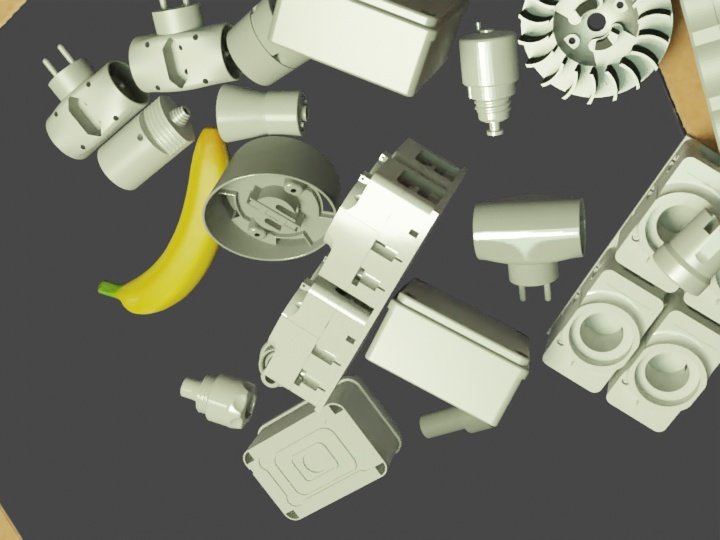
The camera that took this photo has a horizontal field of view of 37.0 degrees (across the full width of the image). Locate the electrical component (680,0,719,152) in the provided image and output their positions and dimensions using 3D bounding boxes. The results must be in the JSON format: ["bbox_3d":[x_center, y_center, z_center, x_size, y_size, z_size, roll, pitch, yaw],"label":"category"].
[{"bbox_3d":[0.258,-0.142,0.699,0.074,0.052,0.138,-14,107,22],"label":"electrical component"}]

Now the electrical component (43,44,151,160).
[{"bbox_3d":[-0.219,-0.141,0.852,0.077,0.043,0.079,-34,98,26],"label":"electrical component"}]

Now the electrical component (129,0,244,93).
[{"bbox_3d":[-0.134,-0.178,0.811,0.077,0.043,0.079,-4,110,19],"label":"electrical component"}]

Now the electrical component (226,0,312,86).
[{"bbox_3d":[-0.064,-0.168,0.788,0.047,0.055,0.055,-31,100,29],"label":"electrical component"}]

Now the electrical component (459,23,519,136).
[{"bbox_3d":[0.093,-0.134,0.760,0.040,0.040,0.078,-1,111,18],"label":"electrical component"}]

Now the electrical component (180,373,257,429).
[{"bbox_3d":[-0.123,0.109,0.924,0.062,0.043,0.043,16,115,12],"label":"electrical component"}]

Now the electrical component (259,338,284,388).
[{"bbox_3d":[-0.062,0.075,0.880,0.043,0.062,0.043,6,113,15],"label":"electrical component"}]

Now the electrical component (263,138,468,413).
[{"bbox_3d":[0.000,0.000,0.806,0.060,0.105,0.186,31,117,3],"label":"electrical component"}]

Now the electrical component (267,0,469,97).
[{"bbox_3d":[0.008,-0.173,0.733,0.109,0.108,0.056,23,119,7],"label":"electrical component"}]

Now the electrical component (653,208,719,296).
[{"bbox_3d":[0.221,-0.012,0.701,0.040,0.040,0.046,40,111,-1],"label":"electrical component"}]

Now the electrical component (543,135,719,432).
[{"bbox_3d":[0.224,0.015,0.768,0.105,0.060,0.186,32,117,3],"label":"electrical component"}]

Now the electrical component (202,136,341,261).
[{"bbox_3d":[-0.064,-0.051,0.818,0.099,0.064,0.099,7,135,7],"label":"electrical component"}]

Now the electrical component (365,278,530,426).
[{"bbox_3d":[0.068,0.058,0.803,0.109,0.109,0.056,28,99,5],"label":"electrical component"}]

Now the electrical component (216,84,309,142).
[{"bbox_3d":[-0.072,-0.119,0.817,0.065,0.044,0.044,2,112,11],"label":"electrical component"}]

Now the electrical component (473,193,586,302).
[{"bbox_3d":[0.127,-0.014,0.796,0.077,0.044,0.079,-1,111,18],"label":"electrical component"}]

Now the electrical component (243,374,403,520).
[{"bbox_3d":[-0.030,0.147,0.902,0.113,0.057,0.078,-32,99,26],"label":"electrical component"}]

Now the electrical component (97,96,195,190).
[{"bbox_3d":[-0.165,-0.103,0.850,0.081,0.043,0.043,-34,98,26],"label":"electrical component"}]
